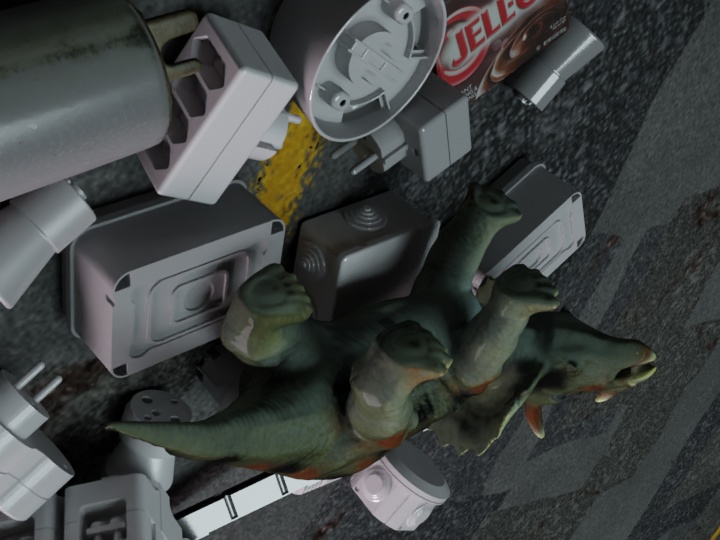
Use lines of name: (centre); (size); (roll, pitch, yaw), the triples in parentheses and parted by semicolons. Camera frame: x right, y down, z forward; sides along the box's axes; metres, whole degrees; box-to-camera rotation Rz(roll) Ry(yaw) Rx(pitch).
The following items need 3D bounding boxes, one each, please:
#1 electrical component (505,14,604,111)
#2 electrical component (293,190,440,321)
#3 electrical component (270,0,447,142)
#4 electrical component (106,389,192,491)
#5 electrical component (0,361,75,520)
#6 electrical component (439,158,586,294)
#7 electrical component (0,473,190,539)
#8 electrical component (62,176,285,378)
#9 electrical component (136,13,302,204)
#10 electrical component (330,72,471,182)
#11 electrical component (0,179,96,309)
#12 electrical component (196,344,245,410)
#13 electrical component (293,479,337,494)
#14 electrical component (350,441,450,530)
electrical component: (0.134, -0.145, 0.755); (0.065, 0.044, 0.044); (-50, 148, 11)
electrical component: (0.000, 0.000, 0.737); (0.100, 0.048, 0.099); (-22, 139, -36)
electrical component: (0.001, -0.121, 0.592); (0.099, 0.064, 0.099); (-23, 137, -24)
electrical component: (-0.136, 0.111, 0.694); (0.045, 0.045, 0.055); (-8, 129, -46)
electrical component: (-0.195, 0.079, 0.581); (0.074, 0.052, 0.138); (-43, 148, -9)
electrical component: (0.117, -0.023, 0.846); (0.113, 0.057, 0.078); (-42, 147, -12)
electrical component: (-0.162, 0.201, 0.697); (0.105, 0.060, 0.186); (-12, 142, 1)
electrical component: (-0.105, -0.001, 0.601); (0.113, 0.057, 0.078); (-23, 139, -36)
electrical component: (-0.063, -0.078, 0.559); (0.076, 0.047, 0.083); (9, 130, -47)
electrical component: (0.017, -0.084, 0.653); (0.077, 0.066, 0.047); (-37, 146, -18)
electrical component: (-0.163, -0.018, 0.529); (0.065, 0.044, 0.044); (-45, 148, -16)
electrical component: (-0.083, 0.076, 0.719); (0.040, 0.046, 0.040); (-31, 144, -26)
electrical component: (-0.032, 0.150, 0.861); (0.081, 0.043, 0.043); (-13, 133, -43)
electrical component: (0.035, 0.187, 0.950); (0.051, 0.080, 0.080); (-51, 148, 13)
